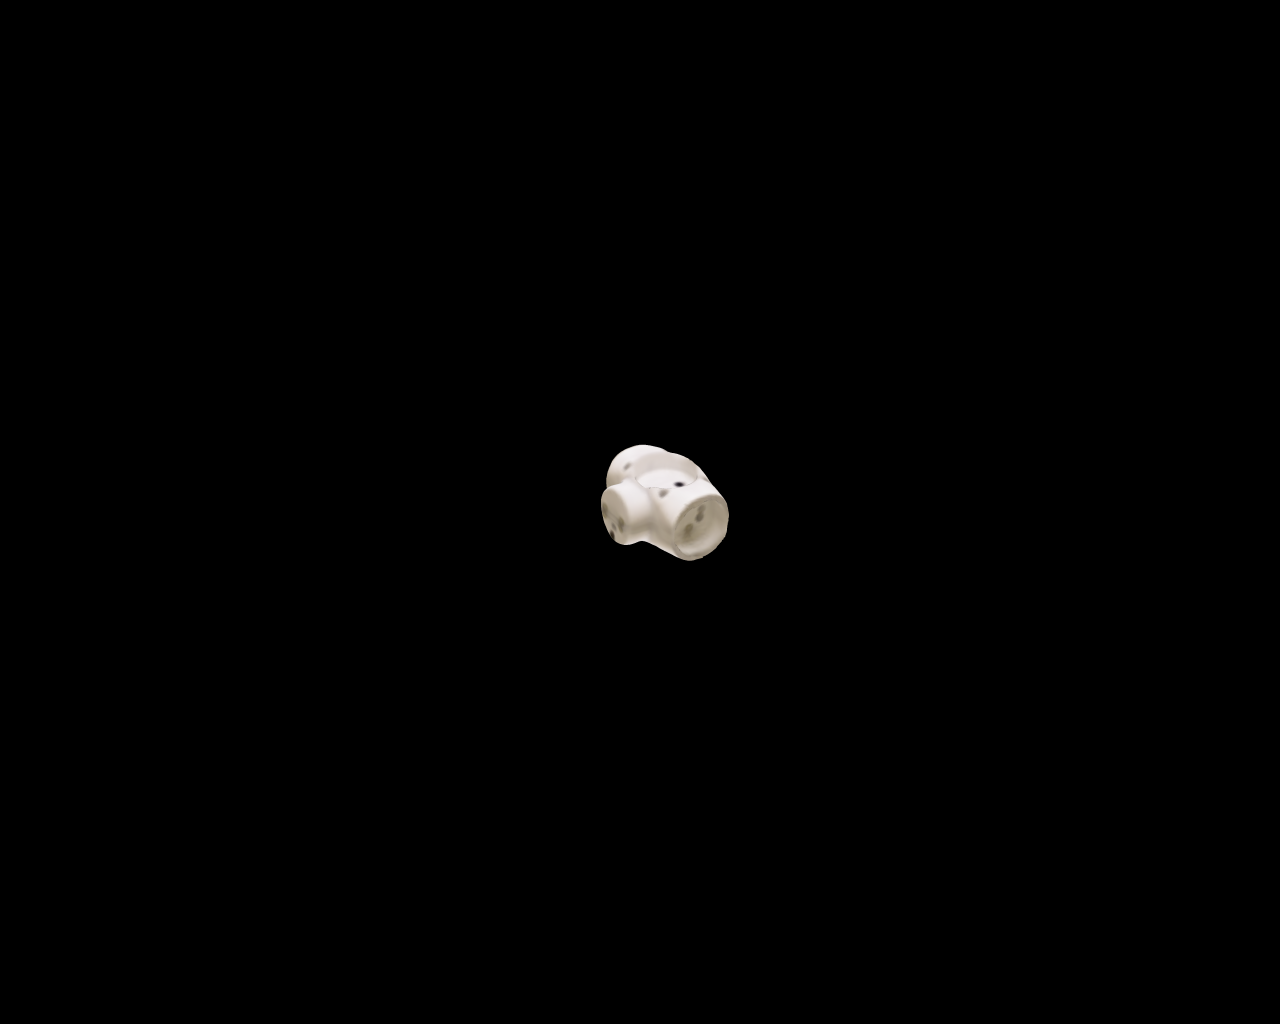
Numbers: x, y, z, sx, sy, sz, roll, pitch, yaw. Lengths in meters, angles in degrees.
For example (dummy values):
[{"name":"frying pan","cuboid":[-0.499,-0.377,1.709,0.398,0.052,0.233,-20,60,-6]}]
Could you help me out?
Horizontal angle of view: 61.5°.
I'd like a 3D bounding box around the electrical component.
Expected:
[{"name":"electrical component","cuboid":[0.001,-0.003,0.650,0.079,0.044,0.077,-18,36,-27]}]
